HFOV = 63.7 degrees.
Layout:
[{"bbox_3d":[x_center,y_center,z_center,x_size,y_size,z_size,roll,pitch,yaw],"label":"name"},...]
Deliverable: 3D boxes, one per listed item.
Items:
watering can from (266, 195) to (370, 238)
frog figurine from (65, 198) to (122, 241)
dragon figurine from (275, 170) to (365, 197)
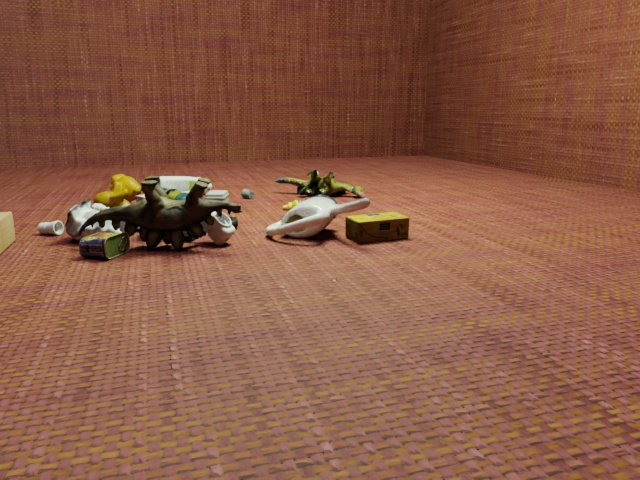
[{"bbox_3d":[0.005,-0.078,1.554,0.346,0.103,0.227,-16,10,19],"label":"watering can"},{"bbox_3d":[-0.658,-0.035,1.519,0.159,0.122,0.138,36,2,-5],"label":"frog figurine"},{"bbox_3d":[0.019,-0.237,2.322,0.412,0.122,0.242,13,2,36],"label":"dragon figurine"}]
